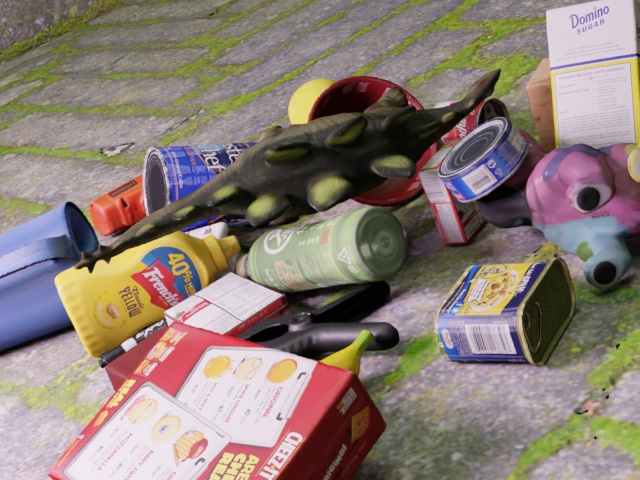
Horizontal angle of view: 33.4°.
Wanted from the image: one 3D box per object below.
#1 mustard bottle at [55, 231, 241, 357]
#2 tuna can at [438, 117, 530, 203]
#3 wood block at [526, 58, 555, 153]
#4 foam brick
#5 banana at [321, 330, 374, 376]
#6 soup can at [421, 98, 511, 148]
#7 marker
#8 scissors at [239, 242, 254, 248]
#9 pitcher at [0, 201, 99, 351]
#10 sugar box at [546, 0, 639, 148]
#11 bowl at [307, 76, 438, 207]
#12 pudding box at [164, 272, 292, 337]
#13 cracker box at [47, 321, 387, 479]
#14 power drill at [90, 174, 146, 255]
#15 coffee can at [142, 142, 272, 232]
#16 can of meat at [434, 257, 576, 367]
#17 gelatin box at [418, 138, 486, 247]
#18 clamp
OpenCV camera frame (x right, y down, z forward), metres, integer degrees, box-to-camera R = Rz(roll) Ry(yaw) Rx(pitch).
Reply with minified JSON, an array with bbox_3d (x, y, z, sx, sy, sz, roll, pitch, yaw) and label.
[{"bbox_3d":[-0.173,0.043,1.125,0.191,0.096,0.058,-25,24,-11],"label":"mustard bottle"},{"bbox_3d":[0.154,-0.076,1.009,0.086,0.033,0.086,-39,17,14],"label":"tuna can"},{"bbox_3d":[0.343,-0.160,1.160,0.206,0.090,0.090,-6,27,30],"label":"wood block"},{"bbox_3d":[-0.149,0.124,0.988,0.078,0.053,0.051,-34,27,-31],"label":"foam brick"},{"bbox_3d":[-0.046,0.129,0.914,0.198,0.037,0.069,-15,25,17],"label":"banana"},{"bbox_3d":[0.166,-0.133,1.267,0.102,0.068,0.068,4,34,44],"label":"soup can"},{"bbox_3d":[-0.173,0.099,1.099,0.121,0.020,0.020,-29,25,-19],"label":"marker"},{"bbox_3d":[-0.008,0.001,1.183,0.096,0.016,0.202,-30,26,-25],"label":"scissors"},{"bbox_3d":[-0.361,0.059,1.190,0.243,0.149,0.145,-23,36,1],"label":"pitcher"},{"bbox_3d":[0.287,-0.155,1.097,0.093,0.176,0.048,-4,-7,30],"label":"sugar box"},{"bbox_3d":[0.054,-0.107,1.242,0.161,0.162,0.055,-32,-6,-24],"label":"bowl"},{"bbox_3d":[-0.091,0.078,1.059,0.089,0.039,0.114,-31,28,-24],"label":"pudding box"},{"bbox_3d":[-0.080,0.158,0.800,0.214,0.072,0.164,10,52,45],"label":"cracker box"},{"bbox_3d":[-0.218,-0.024,1.355,0.184,0.057,0.188,-30,28,-29],"label":"power drill"},{"bbox_3d":[-0.126,-0.062,1.248,0.140,0.103,0.103,-5,17,-24],"label":"coffee can"},{"bbox_3d":[0.153,0.059,0.884,0.084,0.057,0.102,-4,28,37],"label":"can of meat"},{"bbox_3d":[0.139,-0.049,1.084,0.030,0.089,0.073,-5,28,38],"label":"gelatin box"},{"bbox_3d":[-0.006,0.082,0.986,0.171,0.039,0.120,-12,14,13],"label":"clamp"}]
